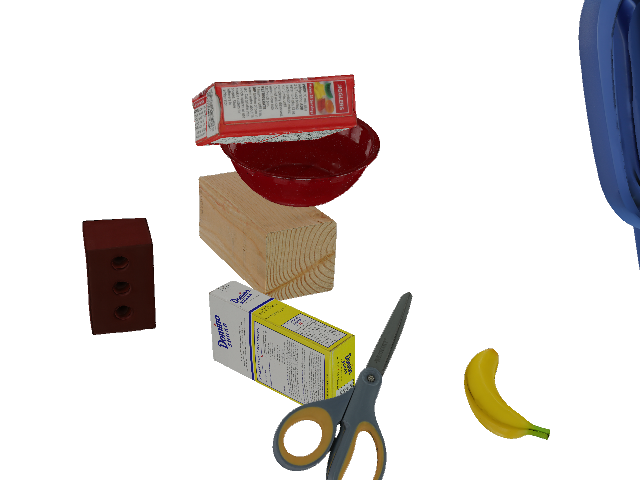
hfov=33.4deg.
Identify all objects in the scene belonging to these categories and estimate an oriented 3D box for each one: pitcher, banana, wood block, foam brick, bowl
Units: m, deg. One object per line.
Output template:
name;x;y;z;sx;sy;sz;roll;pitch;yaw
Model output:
pitcher;0.222;-0.060;0.593;0.149;0.243;0.145;-6;21;12
banana;0.206;0.184;1.276;0.069;0.037;0.198;9;23;-15
wood block;-0.069;-0.011;1.302;0.090;0.090;0.206;-10;26;-26
foam brick;-0.161;0.027;0.855;0.053;0.078;0.051;-5;26;-13
bowl;-0.022;-0.080;1.084;0.162;0.055;0.162;2;33;-2

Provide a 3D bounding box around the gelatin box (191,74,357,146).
gelatin box;-0.027;-0.070;0.575;0.073;0.030;0.089;-5;3;-14

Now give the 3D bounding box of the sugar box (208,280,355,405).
sugar box;-0.042;0.115;1.142;0.176;0.093;0.048;24;38;37

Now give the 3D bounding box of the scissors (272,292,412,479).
scissors;0.019;0.114;0.843;0.096;0.201;0.016;13;-38;-5
